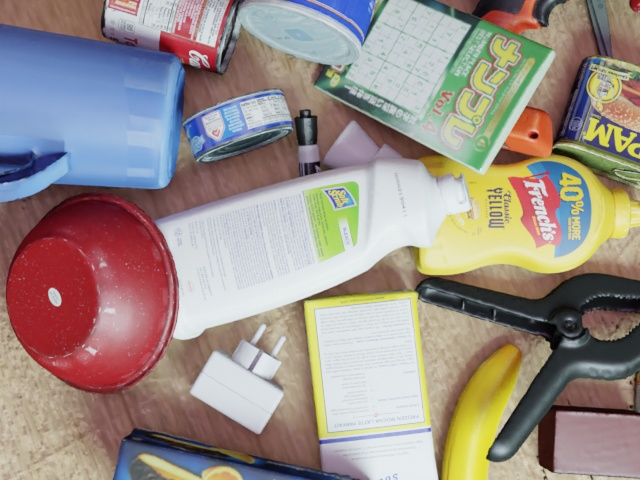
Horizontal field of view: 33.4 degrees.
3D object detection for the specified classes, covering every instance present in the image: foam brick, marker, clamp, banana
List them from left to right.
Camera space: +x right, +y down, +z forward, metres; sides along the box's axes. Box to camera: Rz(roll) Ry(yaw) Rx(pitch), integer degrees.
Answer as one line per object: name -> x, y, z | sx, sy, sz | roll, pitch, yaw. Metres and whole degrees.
marker -> -0.007, -0.046, 0.872 | 0.020, 0.020, 0.121 | -5, 102, -2
banana -> 0.131, 0.183, 0.870 | 0.069, 0.037, 0.198 | 1, 88, -24
clamp -> 0.189, 0.071, 0.862 | 0.209, 0.036, 0.165 | -21, 60, -13
foam brick -> 0.220, 0.163, 0.862 | 0.078, 0.053, 0.051 | 4, 86, -1

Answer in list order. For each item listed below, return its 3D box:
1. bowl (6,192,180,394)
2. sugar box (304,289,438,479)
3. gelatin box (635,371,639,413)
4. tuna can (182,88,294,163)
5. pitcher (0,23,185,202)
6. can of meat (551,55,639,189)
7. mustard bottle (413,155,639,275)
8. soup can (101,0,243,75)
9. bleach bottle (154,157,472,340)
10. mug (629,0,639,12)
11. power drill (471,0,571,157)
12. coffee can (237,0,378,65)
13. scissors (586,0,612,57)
bowl -> -0.190, 0.043, 0.826 | 0.162, 0.055, 0.162 | 1, 92, 27
sugar box -> 0.041, 0.132, 0.865 | 0.093, 0.048, 0.176 | -5, 90, -1
gelatin box -> 0.306, 0.133, 0.877 | 0.089, 0.030, 0.073 | 3, 85, -1
tuna can -> -0.065, -0.091, 0.856 | 0.086, 0.086, 0.034 | -19, 88, -2
pitcher -> -0.233, -0.097, 0.829 | 0.242, 0.145, 0.149 | 6, 90, -4
can of meat -> 0.250, -0.096, 0.878 | 0.102, 0.057, 0.084 | 20, 84, 0
mustard bottle -> 0.173, -0.021, 0.870 | 0.191, 0.058, 0.096 | 0, 79, -2
soup can -> -0.119, -0.182, 0.869 | 0.102, 0.068, 0.068 | 17, 86, 1
bleach bottle -> -0.005, 0.001, 0.832 | 0.251, 0.068, 0.102 | -14, 85, 12
mug -> 0.308, -0.214, 0.873 | 0.117, 0.081, 0.093 | -25, 87, -3
power drill -> 0.173, -0.165, 0.853 | 0.185, 0.057, 0.187 | 16, 85, 29
coffee can -> 0.005, -0.225, 0.852 | 0.103, 0.103, 0.140 | 19, 81, 0
scissors -> 0.207, -0.251, 0.906 | 0.096, 0.016, 0.202 | 5, 86, 0
